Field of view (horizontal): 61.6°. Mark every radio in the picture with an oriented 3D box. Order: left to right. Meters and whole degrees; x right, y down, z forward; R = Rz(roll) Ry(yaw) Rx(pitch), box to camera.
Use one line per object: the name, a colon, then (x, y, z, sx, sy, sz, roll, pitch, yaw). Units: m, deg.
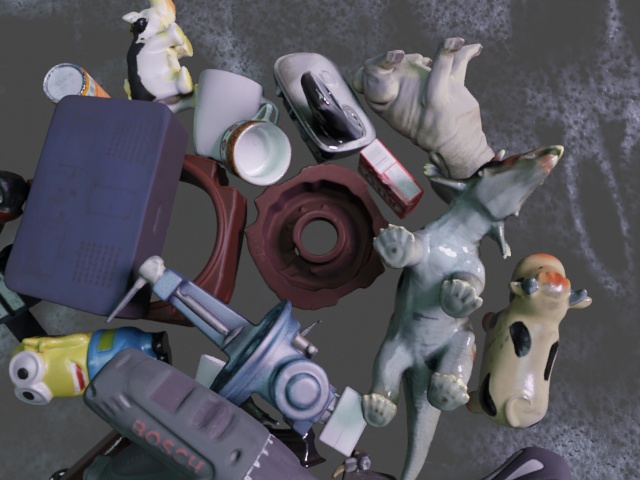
radio: (-0.236, -0.037, 0.580, 0.131, 0.073, 0.229, 9, 78, 5)

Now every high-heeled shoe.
high-heeled shoe: (0.152, 0.306, 0.543, 0.249, 0.145, 0.086, -43, 80, -8)

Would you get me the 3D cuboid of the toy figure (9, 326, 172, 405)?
toy figure: (-0.265, 0.143, 0.626, 0.180, 0.089, 0.082, -8, 83, -8)

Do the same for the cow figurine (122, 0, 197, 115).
cow figurine: (-0.220, -0.246, 0.713, 0.098, 0.068, 0.167, -17, 77, 5)

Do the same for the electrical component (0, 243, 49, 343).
electrical component: (-0.374, 0.072, 0.656, 0.075, 0.048, 0.119, -33, 109, -2)

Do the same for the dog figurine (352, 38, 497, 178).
dog figurine: (0.129, -0.136, 0.670, 0.173, 0.121, 0.190, 2, 103, 43)

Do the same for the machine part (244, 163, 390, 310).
machine part: (-0.001, -0.002, 0.658, 0.179, 0.056, 0.179, 0, 80, 2)

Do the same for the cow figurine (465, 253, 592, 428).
cow figurine: (0.225, 0.108, 0.591, 0.086, 0.127, 0.195, 16, 82, 2)

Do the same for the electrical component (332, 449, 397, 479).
electrical component: (0.046, 0.291, 0.601, 0.078, 0.045, 0.102, 15, 79, 7)

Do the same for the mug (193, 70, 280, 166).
mug: (-0.112, -0.148, 0.686, 0.109, 0.081, 0.107, 16, 90, -9)

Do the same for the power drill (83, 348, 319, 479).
power drill: (-0.116, 0.210, 0.468, 0.232, 0.207, 0.086, 40, 41, -2)

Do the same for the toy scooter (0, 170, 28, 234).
toy scooter: (-0.449, -0.040, 0.672, 0.184, 0.075, 0.135, 23, 105, 17)

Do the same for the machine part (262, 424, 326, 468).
machine part: (-0.032, 0.279, 0.601, 0.084, 0.039, 0.138, -8, 83, 27)

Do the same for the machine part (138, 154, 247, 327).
machine part: (-0.199, -0.004, 0.650, 0.202, 0.087, 0.201, 9, 78, 3)

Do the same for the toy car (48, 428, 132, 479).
toy car: (-0.237, 0.245, 0.598, 0.202, 0.089, 0.053, -41, 96, -8)

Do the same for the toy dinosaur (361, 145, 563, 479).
toy dinosaur: (0.128, 0.078, 0.588, 0.131, 0.192, 0.404, 21, 115, 23)

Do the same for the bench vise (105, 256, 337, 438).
bench vise: (-0.080, 0.102, 0.542, 0.240, 0.223, 0.129, 40, 86, -6)

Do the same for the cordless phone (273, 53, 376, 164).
cordless phone: (-0.009, -0.171, 0.624, 0.089, 0.184, 0.146, -31, 79, 9)
